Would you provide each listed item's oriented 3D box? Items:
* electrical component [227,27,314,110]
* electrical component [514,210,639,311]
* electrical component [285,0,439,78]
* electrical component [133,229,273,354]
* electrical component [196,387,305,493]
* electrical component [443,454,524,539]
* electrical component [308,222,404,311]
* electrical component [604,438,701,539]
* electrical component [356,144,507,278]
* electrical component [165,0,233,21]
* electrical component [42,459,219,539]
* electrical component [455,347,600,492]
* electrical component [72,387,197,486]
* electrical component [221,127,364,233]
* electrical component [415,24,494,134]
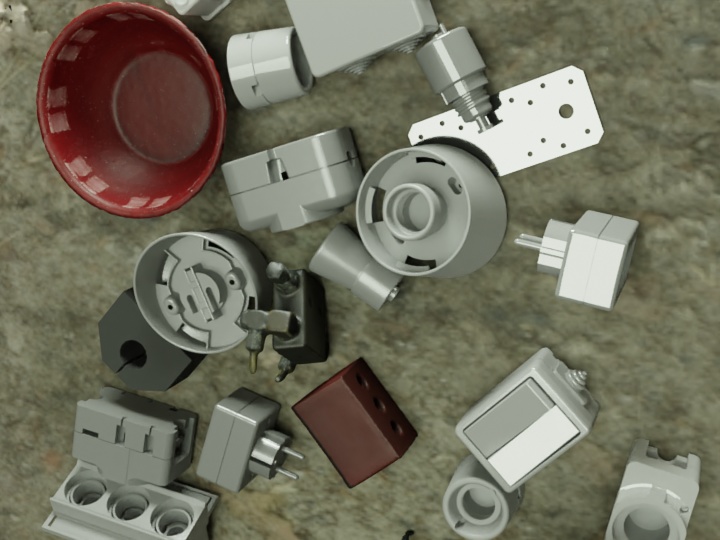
[{"bbox_3d":[-0.064,-0.148,0.786,0.047,0.055,0.055,-8,99,17],"label":"electrical component"},{"bbox_3d":[0.143,-0.012,0.726,0.076,0.083,0.047,15,106,16],"label":"electrical component"},{"bbox_3d":[-0.001,-0.192,0.755,0.100,0.048,0.099,-19,94,24],"label":"electrical component"},{"bbox_3d":[-0.119,0.015,0.834,0.099,0.064,0.099,4,102,18],"label":"electrical component"},{"bbox_3d":[-0.081,0.143,0.858,0.077,0.047,0.065,22,108,14],"label":"electrical component"},{"bbox_3d":[0.091,0.170,0.804,0.055,0.047,0.055,4,103,19],"label":"electrical component"},{"bbox_3d":[0.000,0.000,0.803,0.065,0.044,0.044,35,111,4],"label":"electrical component"},{"bbox_3d":[0.204,0.175,0.761,0.050,0.056,0.089,17,107,15],"label":"electrical component"},{"bbox_3d":[0.049,-0.041,0.773,0.099,0.064,0.099,3,96,29],"label":"electrical component"},{"bbox_3d":[-0.117,-0.244,0.785,0.100,0.048,0.099,-37,88,22],"label":"electrical component"},{"bbox_3d":[-0.189,0.211,0.899,0.121,0.078,0.063,14,135,16],"label":"electrical component"},{"bbox_3d":[0.124,0.104,0.771,0.096,0.061,0.061,-43,86,22],"label":"electrical component"},{"bbox_3d":[-0.188,0.141,0.894,0.089,0.050,0.055,14,106,15],"label":"electrical component"},{"bbox_3d":[-0.047,-0.064,0.798,0.095,0.054,0.059,-14,97,22],"label":"electrical component"},{"bbox_3d":[0.070,-0.132,0.749,0.040,0.040,0.078,-27,92,22],"label":"electrical component"}]
